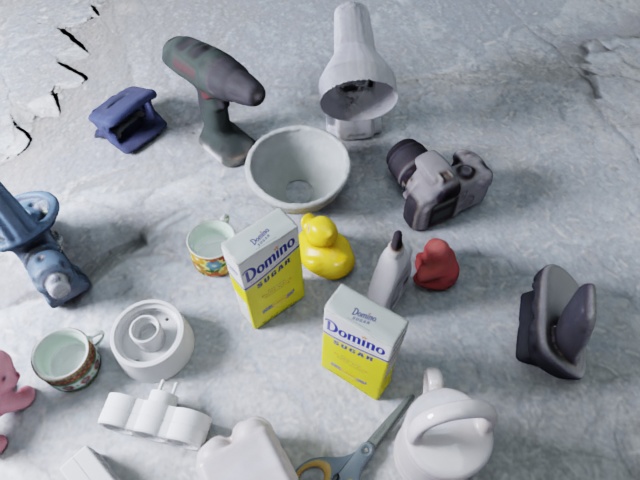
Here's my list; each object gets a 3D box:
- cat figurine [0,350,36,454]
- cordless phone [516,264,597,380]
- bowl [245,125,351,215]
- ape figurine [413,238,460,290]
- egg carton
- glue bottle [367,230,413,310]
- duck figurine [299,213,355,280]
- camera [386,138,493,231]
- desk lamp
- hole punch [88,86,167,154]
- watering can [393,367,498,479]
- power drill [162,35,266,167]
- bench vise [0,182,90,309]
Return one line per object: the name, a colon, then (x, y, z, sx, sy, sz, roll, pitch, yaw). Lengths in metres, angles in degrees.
cat figurine: (-0.419, 0.191, 0.712, 0.067, 0.118, 0.128, 13, 59, 9)
cordless phone: (0.322, 0.085, 0.734, 0.094, 0.185, 0.147, 8, 58, 6)
bowl: (-0.034, -0.101, 0.919, 0.167, 0.075, 0.167, 0, 58, 0)
ape figurine: (0.167, 0.028, 0.826, 0.076, 0.092, 0.078, 39, 66, 22)
egg carton: (-0.080, 0.292, 0.674, 0.107, 0.069, 0.150, -26, 61, -15)
glue bottle: (0.098, 0.037, 0.773, 0.037, 0.173, 0.078, 30, 63, 19)
duck figurine: (0.008, 0.003, 0.847, 0.078, 0.086, 0.104, -37, 64, -20)
camera: (0.179, -0.109, 0.907, 0.143, 0.101, 0.136, -25, 61, -14)
desk lamp: (0.054, -0.260, 0.937, 0.118, 0.214, 0.203, -3, 58, -1)
hole punch: (-0.339, -0.220, 0.988, 0.101, 0.091, 0.109, 35, 64, 20)
watering can: (0.145, 0.226, 0.640, 0.101, 0.194, 0.172, -24, 60, -14)
power drill: (-0.158, -0.219, 0.917, 0.076, 0.208, 0.229, -40, 65, -22)
bench vise: (-0.399, -0.020, 0.786, 0.207, 0.220, 0.122, 29, 62, 18)
